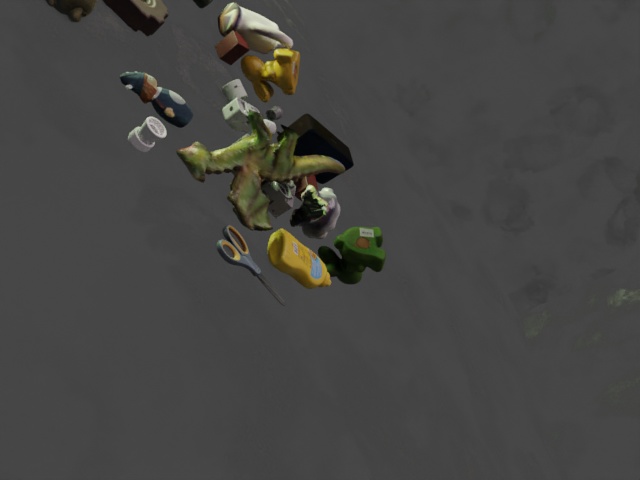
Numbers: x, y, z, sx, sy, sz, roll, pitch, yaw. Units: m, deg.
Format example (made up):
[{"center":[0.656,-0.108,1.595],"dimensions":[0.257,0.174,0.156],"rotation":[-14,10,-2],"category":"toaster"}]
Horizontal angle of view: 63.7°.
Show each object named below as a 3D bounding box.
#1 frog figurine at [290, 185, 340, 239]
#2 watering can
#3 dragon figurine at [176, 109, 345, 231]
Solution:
[{"center":[0.004,-0.068,1.355],"dimensions":[0.158,0.123,0.138],"rotation":[21,75,-68],"category":"frog figurine"},{"center":[-0.217,-0.648,1.613],"dimensions":[0.223,0.103,0.352],"rotation":[16,11,-30],"category":"watering can"},{"center":[-0.117,-0.137,1.141],"dimensions":[0.407,0.122,0.244],"rotation":[23,82,-35],"category":"dragon figurine"}]
